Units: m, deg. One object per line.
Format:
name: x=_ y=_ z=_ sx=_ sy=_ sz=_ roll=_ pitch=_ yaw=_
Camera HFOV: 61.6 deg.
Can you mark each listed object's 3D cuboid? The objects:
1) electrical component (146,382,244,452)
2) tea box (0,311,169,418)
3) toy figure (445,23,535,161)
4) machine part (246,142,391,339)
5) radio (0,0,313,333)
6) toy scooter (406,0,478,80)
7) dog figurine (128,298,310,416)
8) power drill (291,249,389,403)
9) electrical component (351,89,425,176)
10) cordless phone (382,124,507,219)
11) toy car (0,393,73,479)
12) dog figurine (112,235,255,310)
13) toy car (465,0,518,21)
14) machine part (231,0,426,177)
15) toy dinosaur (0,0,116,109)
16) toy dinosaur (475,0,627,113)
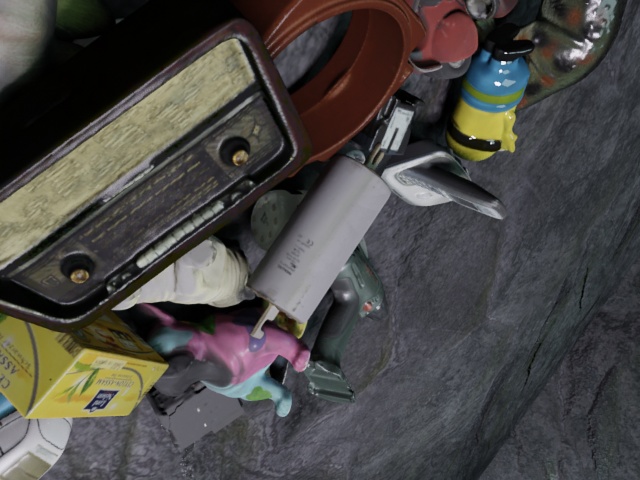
electrical component: x=-0.158 y=0.212 z=0.734 sx=0.134 sy=0.058 sz=0.114 roll=-31 pitch=142 yaw=-22
tea box: x=-0.219 y=0.103 z=0.483 sx=0.068 sy=0.098 sz=0.169 roll=-51 pitch=162 yaw=-8
toy figure: x=0.214 y=-0.182 z=0.694 sx=0.089 sy=0.082 sz=0.180 roll=2 pitch=145 yaw=6
machine part: x=-0.001 y=-0.002 z=0.564 sx=0.243 sy=0.079 sz=0.079 roll=-55 pitch=144 yaw=-8
radio: x=-0.124 y=-0.043 z=0.345 sx=0.229 sy=0.073 sz=0.131 roll=-35 pitch=145 yaw=1
toy scooter: x=0.108 y=-0.240 z=0.595 sx=0.184 sy=0.075 sz=0.135 roll=-23 pitch=131 yaw=-27
dog figurine: x=-0.127 y=0.120 z=0.656 sx=0.219 sy=0.192 sz=0.108 roll=18 pitch=116 yaw=-15
power drill: x=0.043 y=0.127 z=0.787 sx=0.207 sy=0.086 sz=0.231 roll=-64 pitch=146 yaw=-29
electrical component: x=0.076 y=-0.131 z=0.675 sx=0.075 sy=0.048 sz=0.119 roll=-6 pitch=126 yaw=-43
cordless phone: x=0.183 y=-0.069 z=0.727 sx=0.088 sy=0.184 sz=0.146 roll=-57 pitch=143 yaw=3
toy car: x=-0.308 y=0.197 z=0.532 sx=0.162 sy=0.103 sz=0.109 roll=-32 pitch=141 yaw=-18
dog figurine: x=-0.162 y=0.035 z=0.553 sx=0.172 sy=0.121 sz=0.190 roll=-6 pitch=154 yaw=-1
toy car: x=0.162 y=-0.328 z=0.555 sx=0.089 sy=0.053 sz=0.202 roll=-49 pitch=126 yaw=-21
machine part: x=-0.017 y=-0.153 z=0.474 sx=0.201 sy=0.087 sz=0.201 roll=-42 pitch=159 yaw=21
toy dinosaur: x=-0.202 y=-0.172 z=0.300 sx=0.198 sy=0.105 sz=0.470 roll=-23 pitch=132 yaw=-32
toy dinosaur: x=0.301 y=-0.276 z=0.660 sx=0.131 sy=0.192 sz=0.404 roll=-25 pitch=136 yaw=-26
